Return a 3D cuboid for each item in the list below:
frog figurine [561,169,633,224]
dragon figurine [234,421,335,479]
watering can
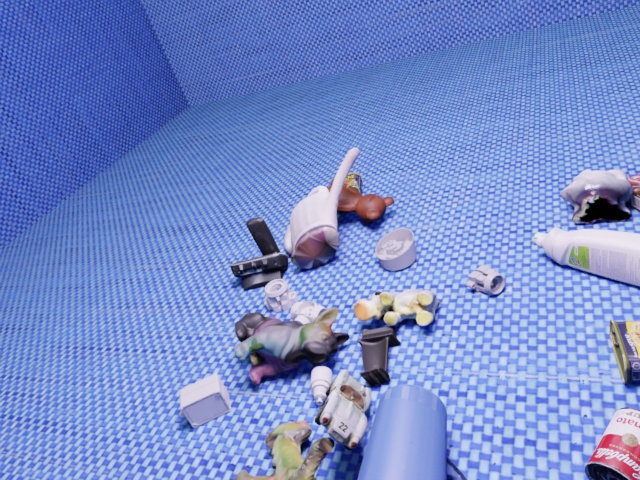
[{"bbox_3d":[0.618,-0.121,1.159,0.136,0.121,0.163,-24,35,36],"label":"frog figurine"},{"bbox_3d":[-0.078,0.425,0.743,0.240,0.121,0.419,-22,23,34],"label":"dragon figurine"},{"bbox_3d":[0.004,-0.068,1.345,0.342,0.103,0.230,-49,32,30],"label":"watering can"}]
